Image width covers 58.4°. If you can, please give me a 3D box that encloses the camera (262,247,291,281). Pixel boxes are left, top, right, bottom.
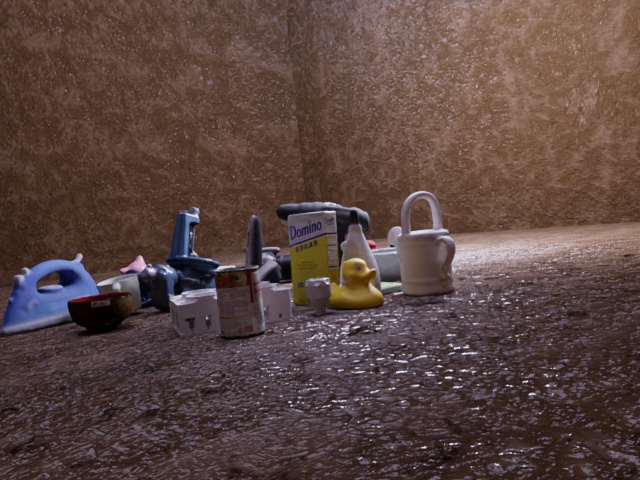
[{"bbox_3d":[-0.118,0.069,1.557,0.136,0.101,0.143,-6,2,6],"label":"camera"}]

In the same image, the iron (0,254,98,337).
[{"bbox_3d":[-0.581,0.109,1.223,0.118,0.141,0.259,-5,2,16],"label":"iron"}]

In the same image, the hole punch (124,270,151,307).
[{"bbox_3d":[-0.410,0.111,1.377,0.101,0.091,0.108,-8,3,-35],"label":"hole punch"}]

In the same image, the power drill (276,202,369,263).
[{"bbox_3d":[0.013,0.005,1.429,0.229,0.208,0.075,-6,2,-1],"label":"power drill"}]

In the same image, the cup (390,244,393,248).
[{"bbox_3d":[0.230,0.037,1.503,0.091,0.095,0.118,-6,2,9],"label":"cup"}]

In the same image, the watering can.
[{"bbox_3d":[0.192,0.005,1.101,0.172,0.194,0.101,-4,3,40],"label":"watering can"}]

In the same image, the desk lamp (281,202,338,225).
[{"bbox_3d":[-0.033,-0.001,1.684,0.202,0.213,0.118,-5,2,23],"label":"desk lamp"}]

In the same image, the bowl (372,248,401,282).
[{"bbox_3d":[0.163,0.060,1.339,0.167,0.075,0.167,-6,2,0],"label":"bowl"}]

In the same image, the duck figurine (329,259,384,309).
[{"bbox_3d":[0.059,0.076,1.018,0.104,0.086,0.078,-5,3,34],"label":"duck figurine"}]

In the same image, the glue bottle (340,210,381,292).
[{"bbox_3d":[0.071,0.029,1.087,0.077,0.173,0.037,-5,3,33],"label":"glue bottle"}]

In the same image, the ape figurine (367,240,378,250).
[{"bbox_3d":[0.135,0.047,1.533,0.078,0.092,0.076,-7,2,-30],"label":"ape figurine"}]

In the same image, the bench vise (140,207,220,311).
[{"bbox_3d":[-0.299,0.038,1.265,0.121,0.220,0.208,-6,2,14],"label":"bench vise"}]

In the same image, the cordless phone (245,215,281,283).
[{"bbox_3d":[-0.132,0.041,1.192,0.094,0.185,0.147,-7,2,-18],"label":"cordless phone"}]

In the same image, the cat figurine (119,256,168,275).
[{"bbox_3d":[-0.451,0.098,1.493,0.128,0.118,0.067,-7,2,-15],"label":"cat figurine"}]

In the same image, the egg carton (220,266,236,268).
[{"bbox_3d":[-0.270,0.105,1.446,0.149,0.069,0.107,-4,3,41],"label":"egg carton"}]
